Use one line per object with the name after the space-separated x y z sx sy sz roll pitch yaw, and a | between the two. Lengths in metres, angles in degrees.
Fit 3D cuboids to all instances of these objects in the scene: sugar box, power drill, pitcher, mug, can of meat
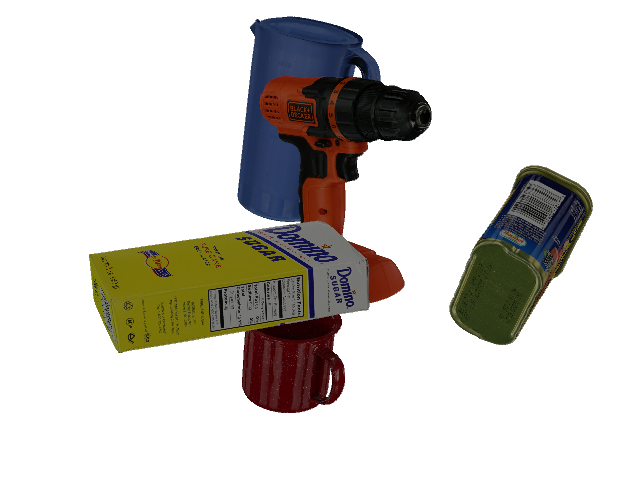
-0.064 0.028 0.738 0.176 0.048 0.093 -11 23 -17 | sugar box
0.026 -0.045 0.899 0.057 0.188 0.185 -18 21 -36 | power drill
-0.025 -0.147 1.325 0.144 0.243 0.149 4 23 -16 | pitcher
-0.022 0.110 0.981 0.117 0.081 0.093 26 31 37 | mug
0.137 0.013 0.741 0.057 0.102 0.083 29 52 14 | can of meat
